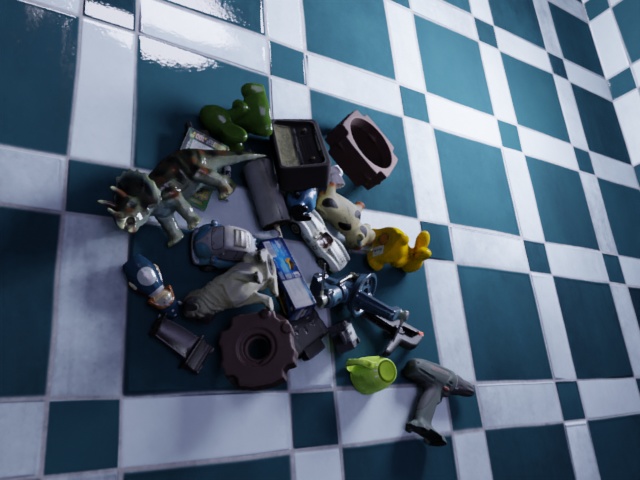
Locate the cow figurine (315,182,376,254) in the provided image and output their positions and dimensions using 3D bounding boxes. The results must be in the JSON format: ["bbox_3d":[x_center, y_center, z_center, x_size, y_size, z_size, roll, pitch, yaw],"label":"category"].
[{"bbox_3d":[0.070,-0.050,1.449,0.195,0.085,0.127,35,55,-15],"label":"cow figurine"}]

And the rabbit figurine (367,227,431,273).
[{"bbox_3d":[0.235,0.030,1.504,0.173,0.162,0.122,38,40,-37],"label":"rabbit figurine"}]

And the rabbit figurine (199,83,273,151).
[{"bbox_3d":[-0.214,-0.296,1.356,0.170,0.121,0.159,-10,72,-14],"label":"rabbit figurine"}]

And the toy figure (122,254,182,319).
[{"bbox_3d":[-0.348,0.102,1.121,0.064,0.058,0.154,-37,96,3],"label":"toy figure"}]

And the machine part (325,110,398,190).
[{"bbox_3d":[0.119,-0.256,1.540,0.201,0.087,0.201,49,37,-11],"label":"machine part"}]

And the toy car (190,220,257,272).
[{"bbox_3d":[-0.207,0.014,1.223,0.161,0.103,0.109,10,66,-29],"label":"toy car"}]

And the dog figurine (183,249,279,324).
[{"bbox_3d":[-0.199,0.097,1.180,0.172,0.191,0.121,-71,147,-69],"label":"dog figurine"}]

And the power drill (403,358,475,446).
[{"bbox_3d":[0.313,0.429,1.418,0.232,0.086,0.207,34,59,-17],"label":"power drill"}]

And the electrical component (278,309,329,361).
[{"bbox_3d":[-0.047,0.216,1.276,0.115,0.058,0.134,-33,91,-37],"label":"electrical component"}]

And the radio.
[{"bbox_3d":[-0.053,-0.221,1.365,0.131,0.073,0.230,-4,44,-10],"label":"radio"}]

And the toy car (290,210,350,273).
[{"bbox_3d":[-0.003,-0.004,1.398,0.201,0.056,0.073,53,52,-5],"label":"toy car"}]

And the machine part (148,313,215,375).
[{"bbox_3d":[-0.292,0.215,1.122,0.139,0.039,0.084,43,58,-14],"label":"machine part"}]

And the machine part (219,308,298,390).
[{"bbox_3d":[-0.133,0.235,1.157,0.179,0.056,0.179,-1,67,3],"label":"machine part"}]

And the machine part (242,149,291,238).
[{"bbox_3d":[-0.134,-0.113,1.342,0.079,0.079,0.243,-13,78,-37],"label":"machine part"}]

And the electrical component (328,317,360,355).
[{"bbox_3d":[0.055,0.236,1.306,0.075,0.048,0.119,65,16,2],"label":"electrical component"}]

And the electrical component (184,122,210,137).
[{"bbox_3d":[-0.298,-0.248,1.320,0.063,0.021,0.094,-10,77,-37],"label":"electrical component"}]

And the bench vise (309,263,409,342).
[{"bbox_3d":[0.099,0.143,1.315,0.223,0.241,0.128,5,107,-63],"label":"bench vise"}]

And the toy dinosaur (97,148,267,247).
[{"bbox_3d":[-0.306,-0.130,1.191,0.192,0.131,0.405,48,54,-12],"label":"toy dinosaur"}]

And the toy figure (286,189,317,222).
[{"bbox_3d":[-0.051,-0.124,1.372,0.089,0.082,0.180,11,45,-5],"label":"toy figure"}]

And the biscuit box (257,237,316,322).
[{"bbox_3d":[-0.084,0.089,1.259,0.059,0.062,0.203,-11,57,-30],"label":"biscuit box"}]
